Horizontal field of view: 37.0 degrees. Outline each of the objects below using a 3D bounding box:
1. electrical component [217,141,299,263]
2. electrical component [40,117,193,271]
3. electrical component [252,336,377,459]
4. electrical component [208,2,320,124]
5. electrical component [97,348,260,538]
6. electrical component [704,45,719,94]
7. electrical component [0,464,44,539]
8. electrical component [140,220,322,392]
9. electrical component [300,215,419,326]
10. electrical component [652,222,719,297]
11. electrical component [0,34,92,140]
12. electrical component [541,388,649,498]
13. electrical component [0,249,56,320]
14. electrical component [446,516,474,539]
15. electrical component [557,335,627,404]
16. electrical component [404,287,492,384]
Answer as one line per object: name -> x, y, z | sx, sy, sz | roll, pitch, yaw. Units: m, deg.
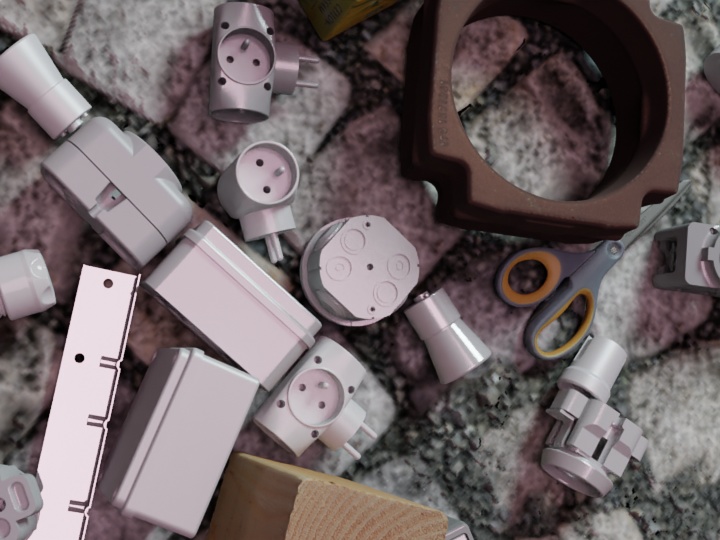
electrical component -> -0.067, -0.044, 0.748 | 0.043, 0.077, 0.079 | -15, 89, -17
electrical component -> -0.162, -0.054, 0.732 | 0.095, 0.054, 0.059 | 47, 74, -8
electrical component -> -0.023, 0.101, 0.765 | 0.079, 0.044, 0.077 | 43, 75, -9
electrical component -> -0.068, -0.146, 0.774 | 0.079, 0.044, 0.077 | 4, 84, -16
electrical component -> -0.120, 0.108, 0.702 | 0.056, 0.109, 0.108 | 26, 78, -16
electrical component -> 0.334, -0.126, 0.888 | 0.074, 0.052, 0.138 | -44, 98, -16
electrical component -> -0.238, 0.154, 0.683 | 0.078, 0.057, 0.058 | -21, 83, -3
electrical component -> -0.089, 0.024, 0.735 | 0.113, 0.078, 0.057 | 43, 78, -9
electrical component -> 0.000, 0.000, 0.778 | 0.080, 0.051, 0.080 | 2, 84, -17
electrical component -> 0.290, -0.006, 0.862 | 0.089, 0.056, 0.050 | 8, 83, -16
electrical component -> -0.215, -0.121, 0.730 | 0.044, 0.044, 0.065 | -45, 103, -15
electrical component -> 0.172, 0.135, 0.814 | 0.078, 0.058, 0.057 | 35, 74, -12
electrical component -> -0.236, 0.013, 0.710 | 0.062, 0.043, 0.043 | -18, 90, -16
electrical component -> 0.060, 0.232, 0.769 | 0.062, 0.061, 0.096 | -22, 92, -17
electrical component -> 0.180, 0.078, 0.831 | 0.040, 0.040, 0.046 | 38, 70, -10
electrical component -> 0.062, 0.046, 0.798 | 0.044, 0.044, 0.065 | -32, 90, -17
